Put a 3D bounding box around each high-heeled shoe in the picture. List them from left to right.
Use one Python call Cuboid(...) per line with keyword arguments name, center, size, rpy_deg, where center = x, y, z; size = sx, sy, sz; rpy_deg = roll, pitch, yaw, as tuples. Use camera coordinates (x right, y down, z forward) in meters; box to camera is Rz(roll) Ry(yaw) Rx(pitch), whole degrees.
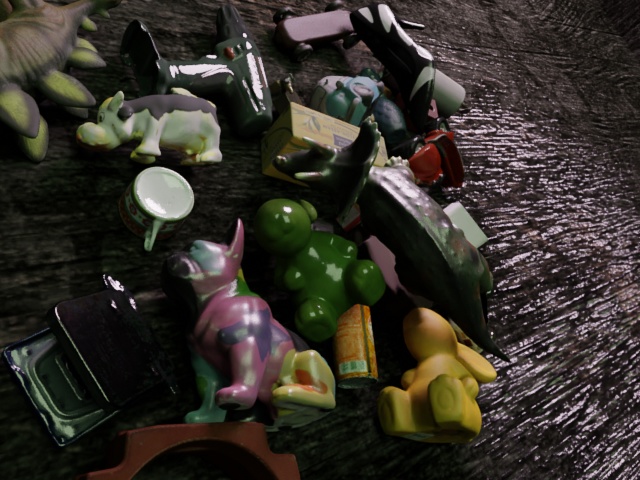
Cuboid(name="high-heeled shoe", center=(0.125, -0.317, 0.969), size=(0.145, 0.086, 0.248), rpy_deg=(3, 70, -7))

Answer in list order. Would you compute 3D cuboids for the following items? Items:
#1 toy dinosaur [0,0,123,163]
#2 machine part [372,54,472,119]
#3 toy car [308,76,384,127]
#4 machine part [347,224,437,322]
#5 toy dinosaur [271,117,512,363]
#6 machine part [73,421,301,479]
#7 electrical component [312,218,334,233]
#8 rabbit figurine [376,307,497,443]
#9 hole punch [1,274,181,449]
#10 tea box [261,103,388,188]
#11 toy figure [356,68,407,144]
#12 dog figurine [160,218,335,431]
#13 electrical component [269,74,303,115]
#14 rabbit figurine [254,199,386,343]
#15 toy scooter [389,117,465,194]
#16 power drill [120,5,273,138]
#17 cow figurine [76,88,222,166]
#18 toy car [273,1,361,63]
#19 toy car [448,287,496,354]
Cuboid(name="toy dinosaur", center=(-0.358, -0.172, 0.555), size=(0.198, 0.105, 0.471), rpy_deg=(46, 50, -9))
Cuboid(name="machine part", center=(0.207, -0.316, 1.086), size=(0.243, 0.079, 0.079), rpy_deg=(24, 51, -24))
Cuboid(name="toy car", center=(0.036, -0.227, 0.887), size=(0.103, 0.109, 0.162), rpy_deg=(28, 38, 3))
Cuboid(name="machine part", center=(0.125, 0.034, 0.819), size=(0.179, 0.056, 0.179), rpy_deg=(18, 53, -26))
Cuboid(name="toy dinosaur", center=(0.120, 0.002, 0.661), size=(0.405, 0.131, 0.192), rpy_deg=(47, 13, 8))
Cuboid(name="machine part", center=(-0.115, 0.269, 0.470), size=(0.201, 0.087, 0.201), rpy_deg=(10, 58, -34))
Cuboid(name="electrical component", center=(-0.002, -0.002, 0.769), size=(0.094, 0.021, 0.063), rpy_deg=(19, 53, -26))
Cuboid(name="rabbit figurine", center=(0.163, 0.174, 0.716), size=(0.162, 0.122, 0.173), rpy_deg=(18, 49, -33))
Cuboid(name="hole punch", center=(-0.213, 0.115, 0.505), size=(0.142, 0.092, 0.116), rpy_deg=(53, 17, 7))
Cuboid(name="tea box", center=(0.007, -0.127, 0.802), size=(0.169, 0.098, 0.068), rpy_deg=(12, 56, -29))
Cuboid(name="toy figure", center=(0.107, -0.247, 0.982), size=(0.064, 0.058, 0.154), rpy_deg=(3, 56, -44))
Cuboid(name="dog figurine", center=(-0.081, 0.090, 0.596), size=(0.191, 0.108, 0.219), rpy_deg=(12, 54, -30))
Cuboid(name="electrical component", center=(-0.037, -0.202, 0.830), size=(0.102, 0.045, 0.078), rpy_deg=(62, 22, -6))
Cuboid(name="rabbit figurine", center=(-0.016, 0.008, 0.656), size=(0.170, 0.121, 0.159), rpy_deg=(55, 4, -33))
Cuboid(name="toy scooter", center=(0.207, -0.137, 0.977), size=(0.184, 0.075, 0.135), rpy_deg=(-38, 105, -40))
Cuboid(name="power drill", center=(-0.172, -0.254, 0.769), size=(0.207, 0.086, 0.232), rpy_deg=(-7, 70, -48))
Cuboid(name="cow figurine", center=(-0.204, -0.142, 0.650), size=(0.167, 0.068, 0.098), rpy_deg=(2, 90, -37))
Cuboid(name="toy car", center=(-0.004, -0.383, 0.986), size=(0.202, 0.053, 0.089), rpy_deg=(-30, 89, -40))
Cuboid(name="toy car", center=(0.237, 0.095, 0.843), size=(0.073, 0.056, 0.202), rpy_deg=(59, 28, -21))
